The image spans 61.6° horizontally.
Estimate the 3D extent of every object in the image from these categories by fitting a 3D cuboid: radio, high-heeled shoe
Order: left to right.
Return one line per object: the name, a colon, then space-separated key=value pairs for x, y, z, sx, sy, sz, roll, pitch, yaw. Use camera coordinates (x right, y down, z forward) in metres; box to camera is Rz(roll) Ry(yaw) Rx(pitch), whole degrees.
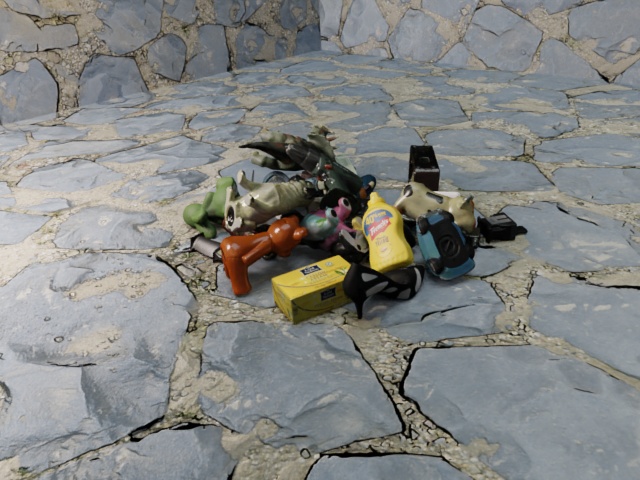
high-heeled shoe: x=0.138 y=0.064 z=1.110 sx=0.086 sy=0.145 sz=0.249 roll=23 pitch=40 yaw=37
radio: x=0.296 y=-0.182 z=1.550 sx=0.073 sy=0.130 sz=0.230 roll=1 pitch=29 yaw=4

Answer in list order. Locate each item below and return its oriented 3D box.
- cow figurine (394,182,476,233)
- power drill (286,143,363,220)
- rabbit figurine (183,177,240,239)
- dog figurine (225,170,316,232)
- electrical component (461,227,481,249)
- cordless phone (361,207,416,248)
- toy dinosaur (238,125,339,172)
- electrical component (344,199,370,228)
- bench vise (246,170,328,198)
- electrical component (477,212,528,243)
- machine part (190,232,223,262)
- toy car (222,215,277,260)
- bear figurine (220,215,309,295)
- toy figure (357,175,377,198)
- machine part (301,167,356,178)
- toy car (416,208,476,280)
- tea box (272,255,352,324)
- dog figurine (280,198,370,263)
cow figurine: x=0.285 y=-0.076 z=1.291 sx=0.195 sy=0.127 sz=0.085 roll=32 pitch=13 yaw=19
power drill: x=0.019 y=-0.150 z=1.391 sx=0.232 sy=0.086 sz=0.207 roll=23 pitch=24 yaw=-28
rabbit figurine: x=-0.297 y=-0.071 z=1.475 sx=0.170 sy=0.121 sz=0.159 roll=-19 pitch=34 yaw=11
dog figurine: x=-0.117 y=-0.079 z=1.279 sx=0.190 sy=0.172 sz=0.121 roll=2 pitch=62 yaw=-34
electrical component: x=0.360 y=-0.018 z=1.334 sx=0.078 sy=0.045 sz=0.102 roll=7 pitch=31 yaw=21
cordless phone: x=0.204 y=-0.028 z=1.352 sx=0.184 sy=0.088 sz=0.147 roll=-3 pitch=22 yaw=-42
toy dinosaur: x=-0.068 y=-0.248 z=1.534 sx=0.192 sy=0.131 sz=0.405 roll=9 pitch=18 yaw=16
electrical component: x=0.094 y=-0.063 z=1.437 sx=0.115 sy=0.058 sz=0.134 roll=-5 pitch=28 yaw=1
bench vise: x=-0.098 y=-0.134 z=1.503 sx=0.224 sy=0.128 sz=0.240 roll=10 pitch=13 yaw=37
electrical component: x=0.462 y=-0.033 z=1.348 sx=0.119 sy=0.047 sz=0.075 roll=-8 pitch=30 yaw=-4
machine part: x=-0.266 y=0.019 z=1.354 sx=0.139 sy=0.039 sz=0.084 roll=15 pitch=42 yaw=27
toy car: x=-0.178 y=-0.013 z=1.347 sx=0.053 sy=0.089 sz=0.202 roll=-27 pitch=38 yaw=-35
bear figurine: x=-0.123 y=0.024 z=1.221 sx=0.196 sy=0.131 sz=0.120 roll=-16 pitch=31 yaw=-19
toy figure: x=0.117 y=-0.143 z=1.577 sx=0.058 sy=0.064 sz=0.154 roll=42 pitch=45 yaw=2
machine part: x=0.027 y=-0.196 z=1.687 sx=0.179 sy=0.056 sz=0.179 roll=-4 pitch=29 yaw=2
toy car: x=0.268 y=0.016 z=1.217 sx=0.109 sy=0.161 sz=0.103 roll=-23 pitch=-10 yaw=-17
tea box: x=-0.005 y=0.102 z=1.137 sx=0.170 sy=0.068 sz=0.098 roll=-20 pitch=33 yaw=-25
dog figurine: x=-0.003 y=-0.004 z=1.307 sx=0.219 sy=0.191 sz=0.108 roll=-26 pitch=15 yaw=39
